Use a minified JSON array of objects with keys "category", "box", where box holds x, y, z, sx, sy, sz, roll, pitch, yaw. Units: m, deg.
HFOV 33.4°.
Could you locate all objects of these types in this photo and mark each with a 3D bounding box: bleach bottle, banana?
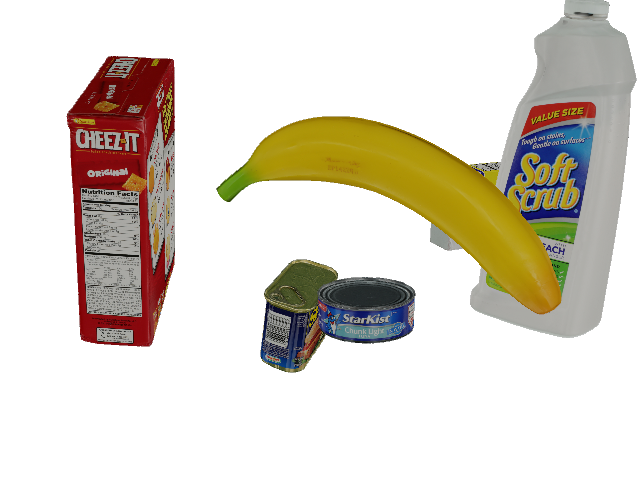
[{"category":"bleach bottle","box":[0.175,-0.060,0.795,0.103,0.251,0.067,17,22,36]},{"category":"banana","box":[0.045,-0.024,0.585,0.198,0.070,0.037,20,9,11]}]

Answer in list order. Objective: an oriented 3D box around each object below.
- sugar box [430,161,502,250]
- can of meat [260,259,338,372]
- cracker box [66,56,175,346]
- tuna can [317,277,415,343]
[{"category":"sugar box","box":[0.216,-0.045,1.258,0.176,0.093,0.048,-9,20,-26]},{"category":"can of meat","box":[-0.025,0.082,1.155,0.057,0.084,0.102,17,29,15]},{"category":"cracker box","box":[-0.173,-0.038,0.950,0.072,0.214,0.164,3,26,0]},{"category":"tuna can","box":[0.040,0.061,0.938,0.086,0.034,0.086,-1,15,0]}]
